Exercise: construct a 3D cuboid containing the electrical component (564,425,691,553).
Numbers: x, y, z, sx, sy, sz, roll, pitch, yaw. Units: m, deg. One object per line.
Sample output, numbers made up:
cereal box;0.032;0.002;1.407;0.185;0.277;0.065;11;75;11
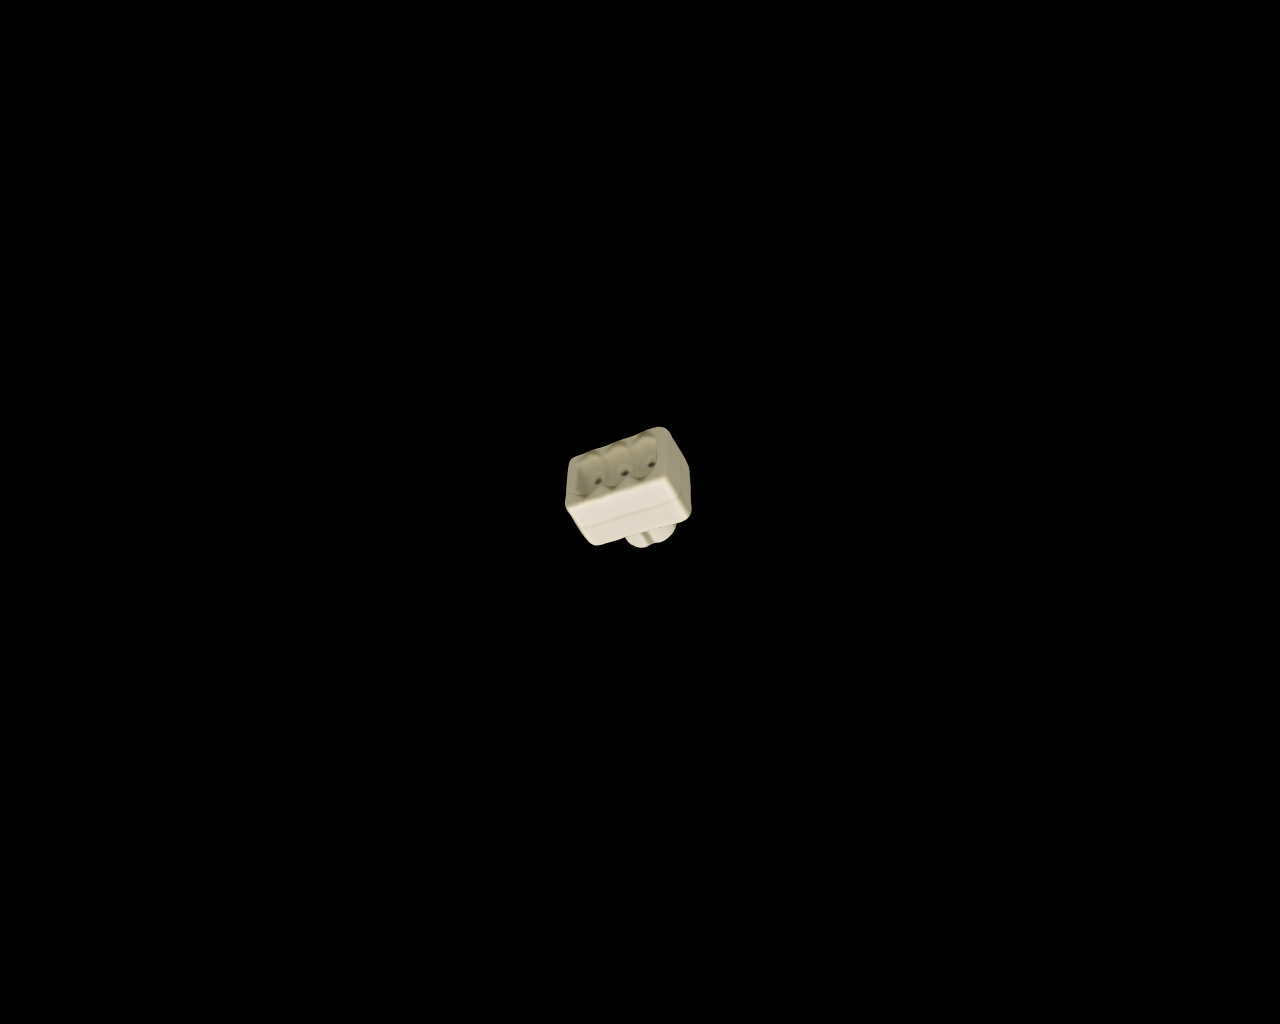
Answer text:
electrical component;0.001;-0.003;0.650;0.066;0.047;0.076;-17;-48;17
